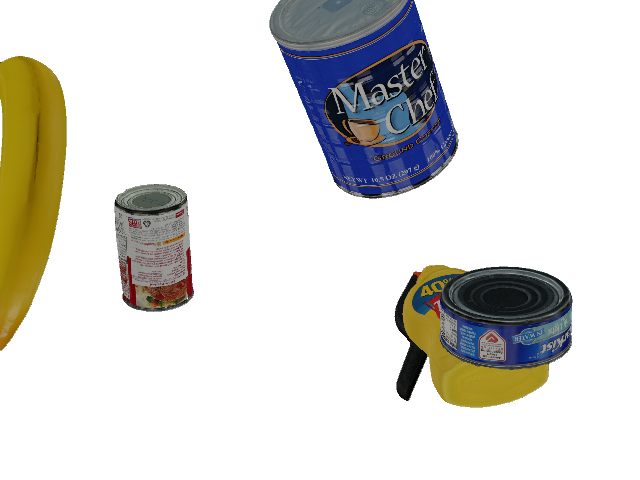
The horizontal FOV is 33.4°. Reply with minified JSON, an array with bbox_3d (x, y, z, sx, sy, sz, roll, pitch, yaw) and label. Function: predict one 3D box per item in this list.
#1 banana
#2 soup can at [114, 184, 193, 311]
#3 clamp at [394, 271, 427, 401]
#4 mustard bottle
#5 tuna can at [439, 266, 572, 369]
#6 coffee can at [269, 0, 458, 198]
[{"bbox_3d":[-0.173,-0.035,0.619,0.037,0.198,0.070,13,-32,-32],"label":"banana"},{"bbox_3d":[-0.156,0.006,0.999,0.068,0.102,0.068,0,24,0],"label":"soup can"},{"bbox_3d":[0.137,0.102,1.161,0.120,0.171,0.039,3,-44,-6],"label":"clamp"},{"bbox_3d":[0.127,0.073,0.962,0.096,0.058,0.192,-12,27,-7],"label":"mustard bottle"},{"bbox_3d":[0.120,0.048,0.693,0.086,0.034,0.086,-3,23,1],"label":"tuna can"},{"bbox_3d":[0.034,-0.117,0.781,0.103,0.140,0.103,-15,39,12],"label":"coffee can"}]
